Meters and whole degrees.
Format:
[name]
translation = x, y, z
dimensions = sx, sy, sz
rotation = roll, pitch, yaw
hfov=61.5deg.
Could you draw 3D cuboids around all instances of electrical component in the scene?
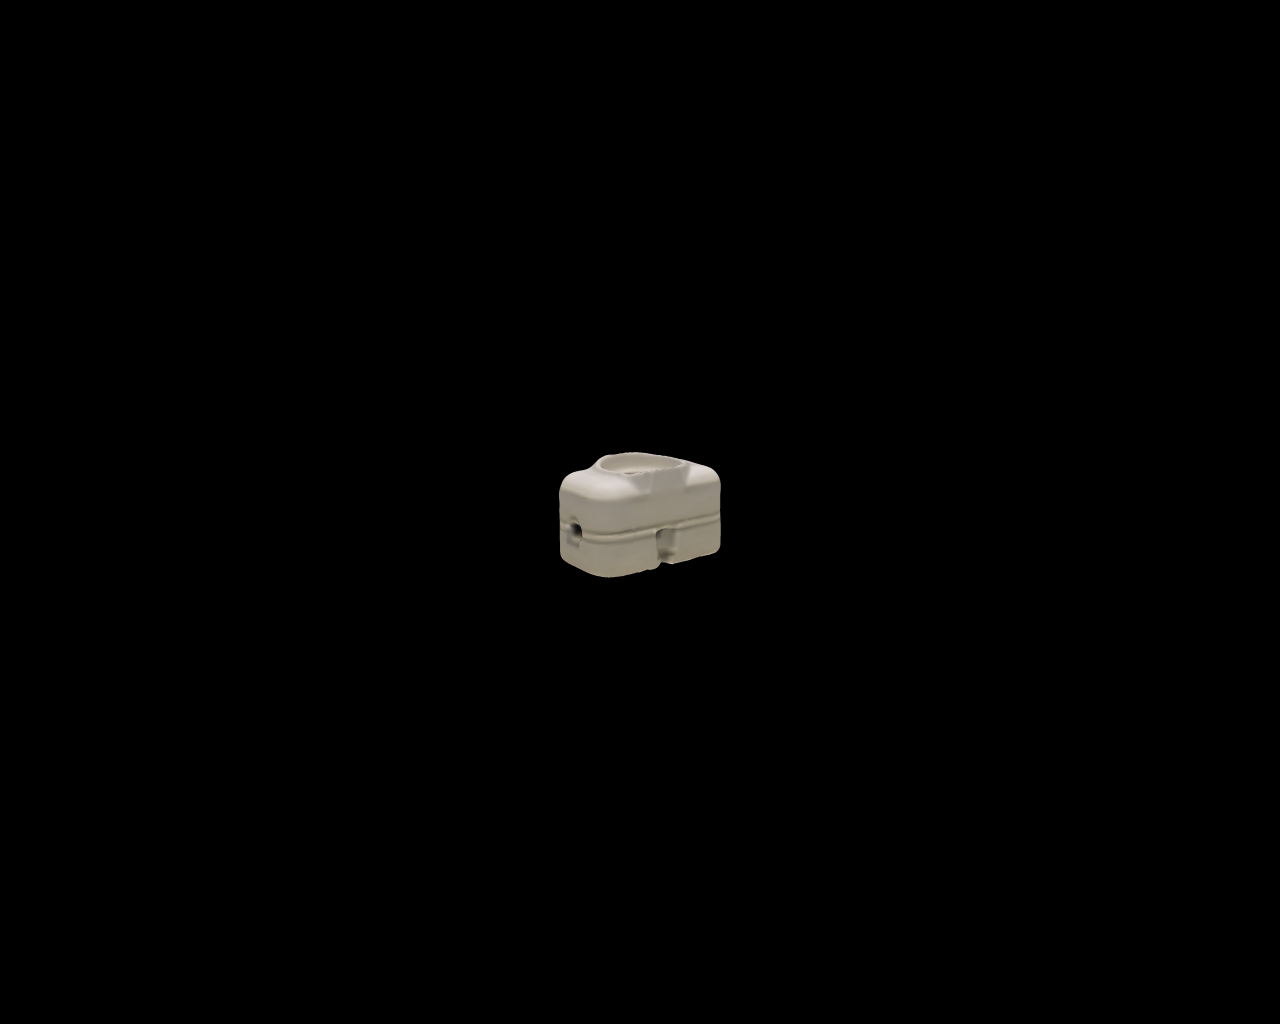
[electrical component]
translation = 0.001, -0.003, 0.650
dimensions = 0.095, 0.059, 0.054
rotation = -10, 18, -33
